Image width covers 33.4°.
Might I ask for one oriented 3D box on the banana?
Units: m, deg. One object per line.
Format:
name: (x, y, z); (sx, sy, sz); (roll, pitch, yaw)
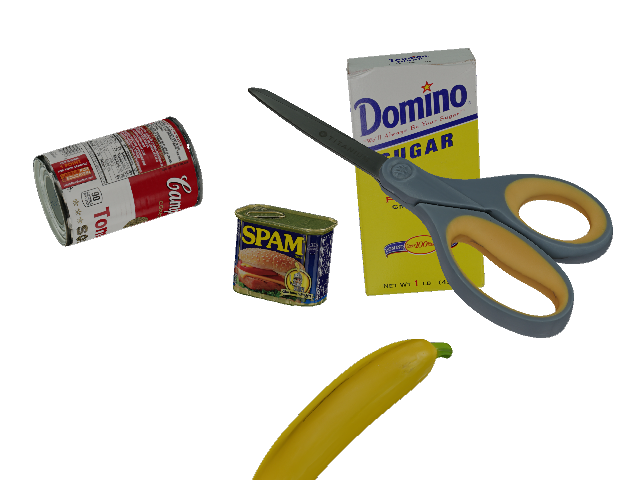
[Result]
banana: (0.013, 0.128, 0.723); (0.037, 0.197, 0.069); (44, -9, 42)

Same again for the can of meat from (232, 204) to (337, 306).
can of meat: (-0.038, 0.015, 1.079); (0.102, 0.084, 0.057); (12, 17, 22)

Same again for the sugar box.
sugar box: (0.072, -0.049, 0.792); (0.093, 0.176, 0.048); (-5, 23, 3)

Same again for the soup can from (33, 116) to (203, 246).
soup can: (-0.143, -0.042, 0.756); (0.102, 0.068, 0.069); (-20, 8, -23)

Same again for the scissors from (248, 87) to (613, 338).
scissors: (0.059, -0.034, 0.524); (0.096, 0.202, 0.016); (-28, -32, -23)
